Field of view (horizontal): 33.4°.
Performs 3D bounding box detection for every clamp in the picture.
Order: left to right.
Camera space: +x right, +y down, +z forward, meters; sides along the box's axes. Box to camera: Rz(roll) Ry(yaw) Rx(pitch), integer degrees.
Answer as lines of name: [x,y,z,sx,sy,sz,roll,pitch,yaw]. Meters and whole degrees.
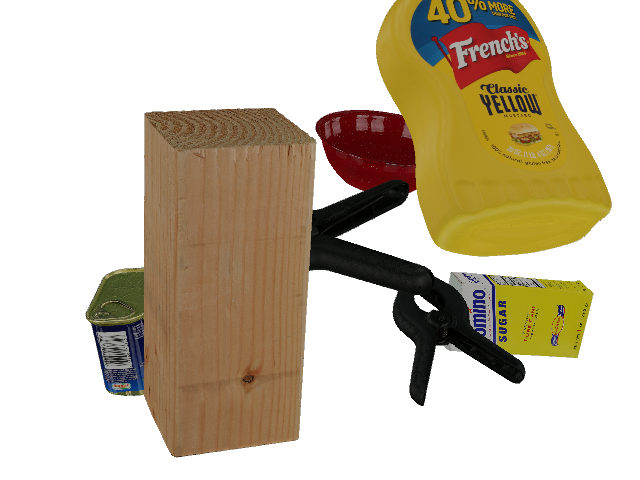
clamp: [-0.009,-0.006,0.924,0.210,0.036,0.164,0,31,4]
clamp: [0.133,0.093,1.089,0.120,0.171,0.039,0,-44,-15]

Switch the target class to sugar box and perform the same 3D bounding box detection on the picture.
sugar box: [0.241,0.093,1.319,0.176,0.093,0.048,3,18,-16]

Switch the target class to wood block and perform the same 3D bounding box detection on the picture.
wood block: [-0.063,0.025,0.696,0.090,0.206,0.090,-4,22,-20]

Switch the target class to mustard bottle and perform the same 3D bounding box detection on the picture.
mustard bottle: [0.081,-0.087,0.574,0.096,0.191,0.058,-4,-27,-21]

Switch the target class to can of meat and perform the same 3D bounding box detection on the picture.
can of meat: [-0.178,0.086,1.007,0.057,0.084,0.102,-4,25,4]

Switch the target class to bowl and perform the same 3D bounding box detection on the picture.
bowl: [0.070,-0.095,1.211,0.162,0.055,0.162,7,27,-4]
